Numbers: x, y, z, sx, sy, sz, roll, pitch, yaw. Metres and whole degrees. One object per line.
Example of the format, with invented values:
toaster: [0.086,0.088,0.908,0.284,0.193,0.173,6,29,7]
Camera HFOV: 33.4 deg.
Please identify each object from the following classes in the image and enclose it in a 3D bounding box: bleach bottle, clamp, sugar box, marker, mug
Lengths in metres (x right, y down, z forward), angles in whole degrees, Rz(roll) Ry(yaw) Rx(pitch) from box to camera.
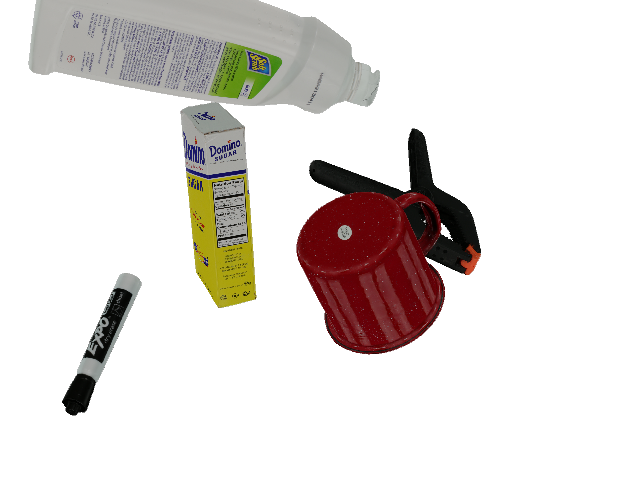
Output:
bleach bottle: [-0.081,-0.140,0.788,0.250,0.068,0.103,14,-34,-12]
clamp: [0.096,-0.040,1.186,0.164,0.210,0.036,-15,-37,-28]
sugar box: [-0.098,-0.035,1.019,0.048,0.176,0.093,-13,25,-17]
marker: [-0.163,0.077,0.798,0.020,0.121,0.020,11,-37,9]
mug: [0.042,0.012,0.763,0.117,0.081,0.093,-41,43,-15]
